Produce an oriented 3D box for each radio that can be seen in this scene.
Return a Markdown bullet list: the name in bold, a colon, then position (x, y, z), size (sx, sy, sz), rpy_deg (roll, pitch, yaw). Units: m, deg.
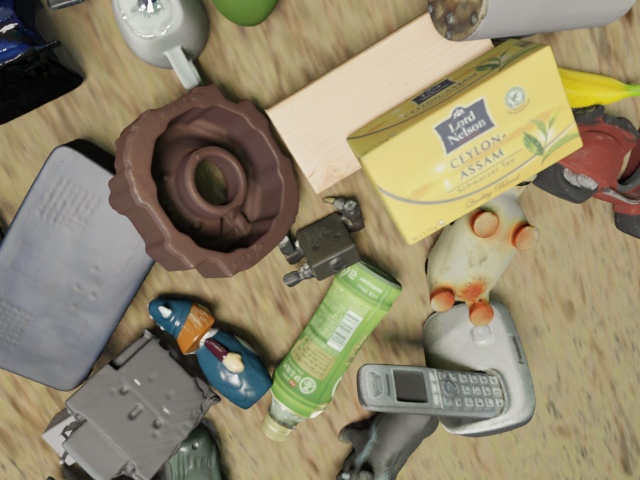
- **radio**: position (-0.245, 0.028, 0.536), size (0.131, 0.073, 0.229), rpy_deg (30, 100, -14)

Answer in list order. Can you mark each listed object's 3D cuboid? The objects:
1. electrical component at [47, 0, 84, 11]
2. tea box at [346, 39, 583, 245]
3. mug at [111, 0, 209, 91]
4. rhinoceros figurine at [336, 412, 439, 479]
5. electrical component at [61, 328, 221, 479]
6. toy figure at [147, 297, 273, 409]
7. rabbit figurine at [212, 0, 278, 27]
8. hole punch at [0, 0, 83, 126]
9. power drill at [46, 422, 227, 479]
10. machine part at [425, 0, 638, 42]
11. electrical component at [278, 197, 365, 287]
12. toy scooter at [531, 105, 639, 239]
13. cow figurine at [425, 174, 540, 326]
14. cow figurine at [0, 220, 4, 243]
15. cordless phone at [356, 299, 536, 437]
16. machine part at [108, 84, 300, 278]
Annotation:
- **electrical component**: position (-0.238, -0.266, 0.475), size (0.075, 0.048, 0.119), rpy_deg (-19, 106, -2)
- **tea box**: position (0.121, -0.084, 0.461), size (0.170, 0.068, 0.098), rpy_deg (-31, 117, 7)
- **mug**: position (-0.140, -0.186, 0.478), size (0.081, 0.107, 0.109), rpy_deg (-19, 104, -1)
- **rhinoceros figurine**: position (0.071, 0.250, 0.612), size (0.073, 0.112, 0.190), rpy_deg (36, 89, -16)
- **electrical component**: position (-0.187, 0.175, 0.545), size (0.115, 0.058, 0.134), rpy_deg (43, 60, 0)
- **toy figure**: position (-0.118, 0.113, 0.575), size (0.154, 0.058, 0.064), rpy_deg (45, 123, 1)
- **rabbit figurine**: position (-0.071, -0.270, 0.458), size (0.121, 0.159, 0.170), rpy_deg (-26, 121, -10)
- **hole punch**: position (-0.289, -0.163, 0.465), size (0.142, 0.116, 0.092), rpy_deg (-23, 98, -2)
- **power drill**: position (-0.198, 0.324, 0.601), size (0.207, 0.086, 0.231), rpy_deg (-1, 101, -12)
- **machine part**: position (0.179, -0.211, 0.447), size (0.243, 0.079, 0.079), rpy_deg (-15, 106, -22)
- **electrical component**: position (0.000, -0.002, 0.565), size (0.102, 0.078, 0.045), rpy_deg (-23, 129, 4)
- **toy scooter**: position (0.324, -0.089, 0.580), size (0.184, 0.075, 0.135), rpy_deg (23, 100, -15)
- **cow figurine**: position (0.172, -0.024, 0.563), size (0.085, 0.127, 0.194), rpy_deg (14, 116, -9)
- **cow figurine**: position (-0.346, 0.023, 0.471), size (0.098, 0.167, 0.068), rpy_deg (-44, 99, 6)
- **cordless phone**: position (0.121, 0.129, 0.569), size (0.184, 0.147, 0.088), rpy_deg (9, 139, -14)
- **machine part**: position (-0.103, -0.052, 0.500), size (0.179, 0.056, 0.179), rpy_deg (9, 76, -39)
